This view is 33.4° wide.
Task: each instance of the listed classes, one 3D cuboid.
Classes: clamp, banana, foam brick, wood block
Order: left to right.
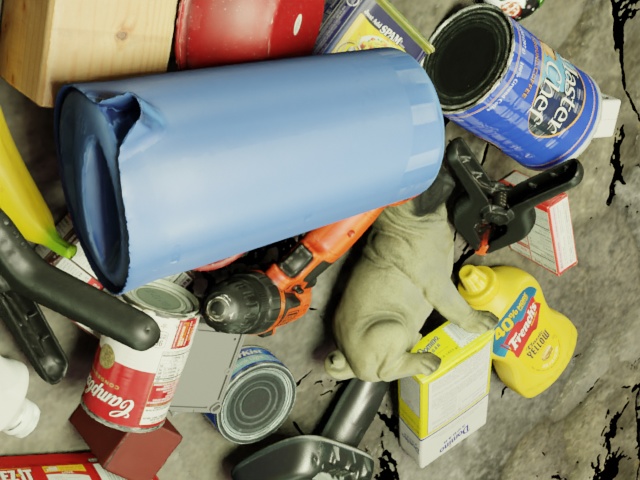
[{"bbox_3d":[-0.222,-0.077,0.727,0.037,0.070,0.198,-50,127,-52],"label":"banana"},{"bbox_3d":[-0.224,0.026,0.753,0.210,0.165,0.036,41,53,-12],"label":"clamp"},{"bbox_3d":[-0.146,-0.197,0.703,0.090,0.090,0.206,-1,113,-36],"label":"wood block"},{"bbox_3d":[-0.160,0.156,0.879,0.053,0.078,0.051,-53,130,-1],"label":"foam brick"},{"bbox_3d":[0.176,-0.036,0.988,0.171,0.120,0.039,77,28,-62],"label":"clamp"}]

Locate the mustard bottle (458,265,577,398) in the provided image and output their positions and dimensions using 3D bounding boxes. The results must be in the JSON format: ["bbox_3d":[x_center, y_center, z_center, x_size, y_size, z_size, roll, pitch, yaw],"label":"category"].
[{"bbox_3d":[0.194,0.082,1.103,0.096,0.058,0.191,-51,130,-6],"label":"mustard bottle"}]

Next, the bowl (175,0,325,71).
[{"bbox_3d":[-0.040,-0.163,0.765,0.162,0.055,0.162,-56,158,-38],"label":"bowl"}]

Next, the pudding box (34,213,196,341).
[{"bbox_3d":[-0.166,0.027,0.836,0.090,0.039,0.113,-48,133,-4],"label":"pudding box"}]

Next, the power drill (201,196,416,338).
[{"bbox_3d":[-0.006,0.001,0.853,0.188,0.057,0.184,-45,171,11],"label":"power drill"}]

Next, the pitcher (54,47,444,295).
[{"bbox_3d":[-0.046,-0.052,0.713,0.242,0.149,0.145,-15,108,-26],"label":"pitcher"}]

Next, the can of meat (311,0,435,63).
[{"bbox_3d":[0.031,-0.154,0.871,0.102,0.058,0.084,35,92,-41],"label":"can of meat"}]

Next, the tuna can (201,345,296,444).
[{"bbox_3d":[-0.065,0.141,0.967,0.086,0.034,0.086,-16,121,-28],"label":"tuna can"}]

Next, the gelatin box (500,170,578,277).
[{"bbox_3d":[0.216,-0.017,1.059,0.030,0.073,0.089,-33,127,-19],"label":"gelatin box"}]

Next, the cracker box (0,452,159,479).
[{"bbox_3d":[-0.238,0.284,0.894,0.163,0.072,0.214,4,111,-35],"label":"cracker box"}]

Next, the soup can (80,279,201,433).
[{"bbox_3d":[-0.137,0.086,0.817,0.068,0.069,0.102,7,111,-37],"label":"soup can"}]

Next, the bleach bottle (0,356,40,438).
[{"bbox_3d":[-0.285,0.067,0.758,0.102,0.068,0.250,-49,134,-9],"label":"bleach bottle"}]

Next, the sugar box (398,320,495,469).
[{"bbox_3d":[0.124,0.151,1.067,0.093,0.048,0.176,-31,148,-19],"label":"sugar box"}]

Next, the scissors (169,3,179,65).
[{"bbox_3d":[-0.095,-0.119,0.827,0.096,0.016,0.202,-15,120,-27],"label":"scissors"}]

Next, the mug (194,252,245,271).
[{"bbox_3d":[-0.090,-0.036,0.828,0.117,0.082,0.093,-10,118,-31],"label":"mug"}]

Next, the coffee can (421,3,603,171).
[{"bbox_3d":[0.170,-0.133,0.948,0.140,0.103,0.103,24,98,-40],"label":"coffee can"}]
